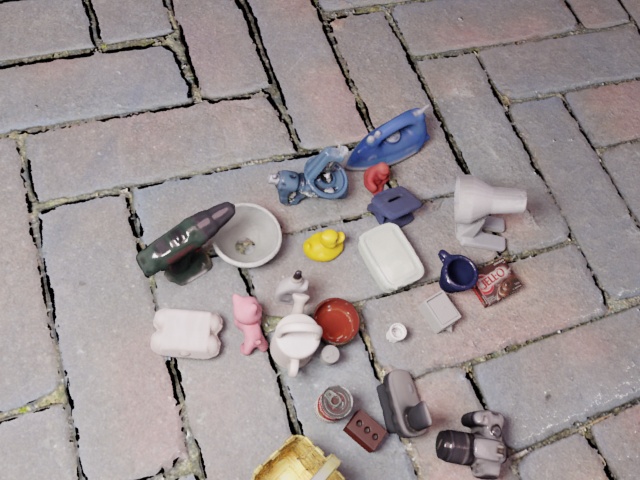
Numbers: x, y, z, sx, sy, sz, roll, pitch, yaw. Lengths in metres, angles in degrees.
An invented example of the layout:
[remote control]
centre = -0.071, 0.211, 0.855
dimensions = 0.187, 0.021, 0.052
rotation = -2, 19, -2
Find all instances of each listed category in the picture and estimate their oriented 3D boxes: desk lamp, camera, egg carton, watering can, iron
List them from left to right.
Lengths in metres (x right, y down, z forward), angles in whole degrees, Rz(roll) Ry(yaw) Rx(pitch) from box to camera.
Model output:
[egg carton]
centre = -0.291, 0.205, 1.254
dimensions = 0.150, 0.069, 0.107
rotation = 5, 65, -9
[watering can]
centre = -0.051, 0.202, 1.233
dimensions = 0.101, 0.194, 0.173
rotation = -13, 69, -16
[iron]
centre = 0.183, -0.276, 1.523
dimensions = 0.259, 0.141, 0.118
rotation = -30, 75, -22
[camera]
centre = 0.330, 0.440, 1.252
dimensions = 0.137, 0.100, 0.143
rotation = 12, 64, -6
[desk lamp]
centre = 0.409, -0.072, 1.436
dimensions = 0.203, 0.213, 0.118
rotation = 9, 65, -7

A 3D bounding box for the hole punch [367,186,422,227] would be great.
[hole punch]
centre = 0.190, -0.089, 1.469
dimensions = 0.109, 0.091, 0.101
rotation = -25, 73, -20

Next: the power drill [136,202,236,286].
[power drill]
centre = -0.288, 0.017, 1.262
dimensions = 0.230, 0.208, 0.075
rotation = -33, 76, -22

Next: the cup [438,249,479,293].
[cup]
centre = 0.322, 0.084, 1.415
dimensions = 0.092, 0.095, 0.117
rotation = -34, 76, -22

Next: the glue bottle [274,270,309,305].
[glue bottle]
centre = -0.057, 0.104, 1.288
dimensions = 0.078, 0.173, 0.037
rotation = 9, 65, -6

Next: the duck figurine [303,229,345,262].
[duck figurine]
centre = 0.013, 0.005, 1.394
dimensions = 0.105, 0.086, 0.077
rotation = -11, 69, -15

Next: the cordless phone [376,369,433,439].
[cordless phone]
centre = 0.195, 0.343, 1.223
dimensions = 0.094, 0.185, 0.147
rotation = -12, 69, -16

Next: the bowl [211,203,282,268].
[bowl]
centre = -0.177, 0.000, 1.366
dimensions = 0.167, 0.074, 0.167
rotation = 4, 65, -9

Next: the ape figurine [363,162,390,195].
[ape figurine]
centre = 0.154, -0.169, 1.497
dimensions = 0.078, 0.092, 0.076
rotation = -23, 72, -19

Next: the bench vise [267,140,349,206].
[bench vise]
centre = -0.015, -0.151, 1.385
dimensions = 0.208, 0.219, 0.121
rotation = -19, 71, -18

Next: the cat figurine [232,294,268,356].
[cat figurine]
centre = -0.154, 0.180, 1.265
dimensions = 0.067, 0.117, 0.127
rotation = -14, 69, -16
